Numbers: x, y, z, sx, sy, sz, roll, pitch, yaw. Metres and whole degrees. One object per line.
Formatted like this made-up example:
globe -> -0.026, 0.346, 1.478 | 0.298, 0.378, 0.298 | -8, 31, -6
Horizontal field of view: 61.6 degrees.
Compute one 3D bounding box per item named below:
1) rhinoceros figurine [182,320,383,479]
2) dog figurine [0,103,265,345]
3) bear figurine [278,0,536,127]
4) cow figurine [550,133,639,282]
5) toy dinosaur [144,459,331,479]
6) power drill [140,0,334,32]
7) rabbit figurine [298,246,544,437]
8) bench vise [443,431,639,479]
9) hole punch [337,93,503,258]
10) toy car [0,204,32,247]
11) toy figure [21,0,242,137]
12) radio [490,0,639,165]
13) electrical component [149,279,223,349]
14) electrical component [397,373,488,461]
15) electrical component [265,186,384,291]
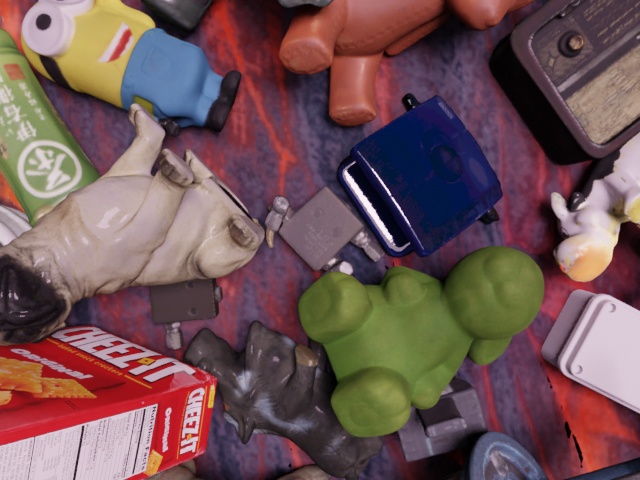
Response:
rhinoceros figurine -> -0.030, 0.135, 0.475 | 0.190, 0.073, 0.112 | 35, 103, -3
dog figurine -> -0.152, 0.017, 0.423 | 0.190, 0.121, 0.172 | -44, 129, 3
bear figurine -> 0.084, -0.176, 0.409 | 0.196, 0.120, 0.132 | 1, 70, 29
cow figurine -> 0.257, -0.042, 0.458 | 0.167, 0.098, 0.068 | -38, 124, 9
toy dinosaur -> -0.135, 0.212, 0.412 | 0.472, 0.198, 0.105 | 14, 90, -2
power drill -> -0.043, -0.261, 0.403 | 0.208, 0.086, 0.232 | 36, 95, 37
rabbit figurine -> 0.098, 0.068, 0.418 | 0.170, 0.159, 0.121 | -30, 65, 27
bench vise -> 0.178, 0.201, 0.399 | 0.223, 0.129, 0.240 | 25, 128, -35
hole punch -> 0.088, -0.053, 0.456 | 0.116, 0.092, 0.142 | -35, 89, -2
toy car -> -0.310, -0.028, 0.461 | 0.202, 0.073, 0.056 | 36, 93, -2
toy figure -> -0.160, -0.143, 0.453 | 0.180, 0.089, 0.082 | 23, 51, -10
radio -> 0.270, -0.181, 0.454 | 0.229, 0.073, 0.131 | -38, 91, 1
electrical component -> -0.121, 0.052, 0.491 | 0.063, 0.021, 0.094 | -4, 92, 0
electrical component -> 0.099, 0.148, 0.448 | 0.075, 0.119, 0.047 | -16, 95, -2
electrical component -> -0.001, -0.003, 0.477 | 0.078, 0.045, 0.102 | -38, 92, 3
